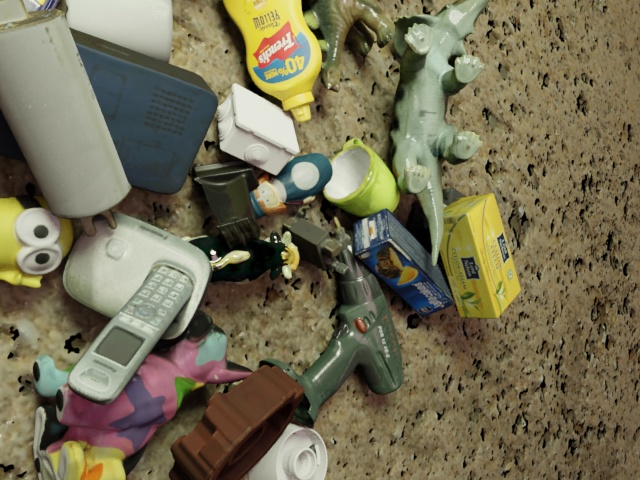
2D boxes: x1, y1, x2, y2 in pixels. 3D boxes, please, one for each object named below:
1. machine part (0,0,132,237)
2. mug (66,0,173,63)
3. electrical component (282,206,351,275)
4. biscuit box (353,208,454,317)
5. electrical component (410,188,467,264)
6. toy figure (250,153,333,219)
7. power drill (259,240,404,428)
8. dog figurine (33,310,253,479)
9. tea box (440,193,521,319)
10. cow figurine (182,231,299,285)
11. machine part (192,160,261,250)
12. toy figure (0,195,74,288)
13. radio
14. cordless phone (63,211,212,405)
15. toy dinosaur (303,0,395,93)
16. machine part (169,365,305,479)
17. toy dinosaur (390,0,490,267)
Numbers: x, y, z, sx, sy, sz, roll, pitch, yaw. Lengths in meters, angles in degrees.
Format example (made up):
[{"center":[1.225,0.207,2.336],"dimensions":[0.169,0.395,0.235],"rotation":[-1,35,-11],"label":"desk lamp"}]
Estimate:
[{"center":[-0.233,-0.108,0.477],"dimensions":[0.079,0.079,0.242],"rotation":[-31,129,-30],"label":"machine part"},{"center":[-0.222,-0.248,0.591],"dimensions":[0.107,0.081,0.109],"rotation":[-3,95,-25],"label":"mug"},{"center":[-0.002,-0.002,0.727],"dimensions":[0.045,0.102,0.078],"rotation":[-46,138,-21],"label":"electrical component"},{"center":[0.128,0.039,0.799],"dimensions":[0.202,0.059,0.063],"rotation":[41,35,-37],"label":"biscuit box"},{"center":[0.212,-0.020,0.889],"dimensions":[0.134,0.058,0.115],"rotation":[29,72,-30],"label":"electrical component"},{"center":[-0.053,-0.069,0.716],"dimensions":[0.154,0.057,0.064],"rotation":[-31,67,-29],"label":"toy figure"},{"center":[0.018,0.140,0.752],"dimensions":[0.207,0.086,0.231],"rotation":[-35,107,-36],"label":"power drill"},{"center":[-0.185,0.177,0.591],"dimensions":[0.219,0.109,0.191],"rotation":[-3,100,-40],"label":"dog figurine"},{"center":[0.241,0.025,0.824],"dimensions":[0.098,0.068,0.169],"rotation":[-33,107,-42],"label":"tea box"},{"center":[-0.086,0.020,0.666],"dimensions":[0.167,0.098,0.068],"rotation":[-4,85,-33],"label":"cow figurine"},{"center":[-0.106,-0.050,0.637],"dimensions":[0.084,0.139,0.039],"rotation":[-3,136,-18],"label":"machine part"},{"center":[-0.333,-0.007,0.511],"dimensions":[0.180,0.089,0.082],"rotation":[-3,133,-25],"label":"toy figure"},{"center":[-0.235,-0.136,0.555],"dimensions":[0.229,0.073,0.131],"rotation":[13,112,-32],"label":"radio"},{"center":[-0.206,0.067,0.528],"dimensions":[0.147,0.088,0.184],"rotation":[23,43,5],"label":"cordless phone"},{"center":[0.030,-0.427,0.750],"dimensions":[0.198,0.105,0.471],"rotation":[15,77,-29],"label":"toy dinosaur"},{"center":[-0.095,0.224,0.623],"dimensions":[0.056,0.179,0.179],"rotation":[39,60,20],"label":"machine part"},{"center":[0.157,-0.177,0.797],"dimensions":[0.131,0.192,0.404],"rotation":[8,98,-1],"label":"toy dinosaur"}]
